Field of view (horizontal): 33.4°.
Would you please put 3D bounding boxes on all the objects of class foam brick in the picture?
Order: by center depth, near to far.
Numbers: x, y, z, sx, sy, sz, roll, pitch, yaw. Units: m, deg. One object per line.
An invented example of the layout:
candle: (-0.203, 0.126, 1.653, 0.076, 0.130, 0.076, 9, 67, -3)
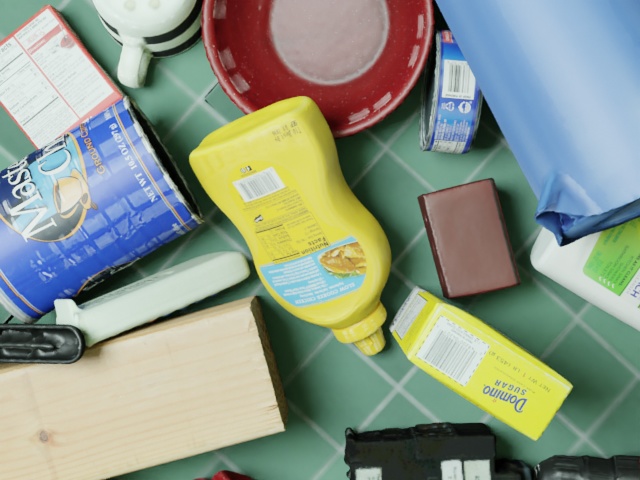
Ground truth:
foam brick: (0.105, 0.000, 0.759, 0.051, 0.053, 0.078, -15, 89, 0)

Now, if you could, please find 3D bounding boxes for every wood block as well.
wood block: (-0.133, 0.109, 0.744, 0.206, 0.090, 0.091, -15, 91, 0)

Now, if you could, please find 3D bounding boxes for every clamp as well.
clamp: (-0.273, 0.067, 0.695, 0.164, 0.210, 0.036, 1, 88, -41)

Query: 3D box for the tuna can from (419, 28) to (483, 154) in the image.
tuna can: (0.091, -0.103, 0.742, 0.033, 0.086, 0.086, 5, 90, -1)

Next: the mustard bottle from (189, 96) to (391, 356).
mustard bottle: (-0.005, 0.001, 0.741, 0.096, 0.058, 0.191, -19, 112, 28)

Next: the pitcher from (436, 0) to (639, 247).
pitcher: (0.158, -0.131, 0.662, 0.145, 0.149, 0.243, -31, 81, 21)

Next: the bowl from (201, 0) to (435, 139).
bowl: (0.001, -0.152, 0.748, 0.162, 0.055, 0.162, 2, 101, 10)

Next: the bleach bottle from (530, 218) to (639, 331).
bleach bottle: (0.280, 0.036, 0.749, 0.251, 0.068, 0.102, 28, 100, 0)

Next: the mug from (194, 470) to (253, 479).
mug: (-0.063, 0.211, 0.752, 0.117, 0.093, 0.081, 24, 84, 37)

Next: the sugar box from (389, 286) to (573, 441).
sugar box: (0.097, 0.075, 0.697, 0.093, 0.176, 0.048, 33, 88, 1)

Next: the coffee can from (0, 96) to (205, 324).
coffee can: (-0.165, -0.021, 0.737, 0.140, 0.103, 0.103, -30, 90, 0)

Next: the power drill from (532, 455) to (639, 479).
power drill: (0.245, 0.121, 0.725, 0.184, 0.057, 0.188, 5, 119, 6)

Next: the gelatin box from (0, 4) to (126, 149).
gelatin box: (-0.195, -0.114, 0.774, 0.073, 0.030, 0.089, -39, 91, 1)
